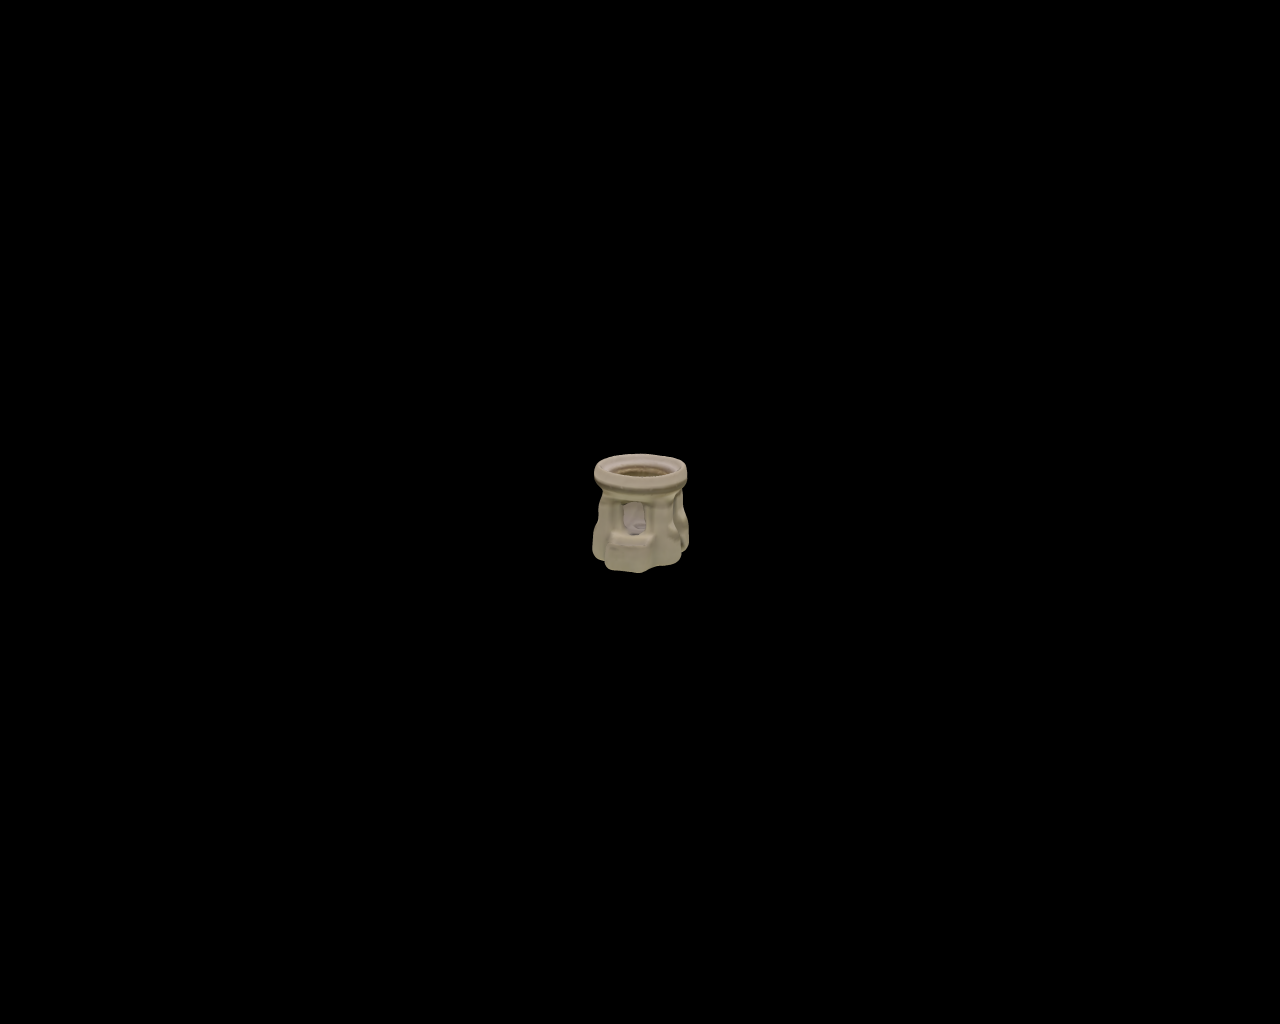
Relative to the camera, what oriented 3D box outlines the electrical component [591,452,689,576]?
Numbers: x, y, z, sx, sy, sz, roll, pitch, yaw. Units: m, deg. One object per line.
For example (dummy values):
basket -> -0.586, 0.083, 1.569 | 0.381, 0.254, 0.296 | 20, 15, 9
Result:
electrical component -> 0.001, -0.003, 0.650 | 0.058, 0.056, 0.078 | 5, 19, 15
